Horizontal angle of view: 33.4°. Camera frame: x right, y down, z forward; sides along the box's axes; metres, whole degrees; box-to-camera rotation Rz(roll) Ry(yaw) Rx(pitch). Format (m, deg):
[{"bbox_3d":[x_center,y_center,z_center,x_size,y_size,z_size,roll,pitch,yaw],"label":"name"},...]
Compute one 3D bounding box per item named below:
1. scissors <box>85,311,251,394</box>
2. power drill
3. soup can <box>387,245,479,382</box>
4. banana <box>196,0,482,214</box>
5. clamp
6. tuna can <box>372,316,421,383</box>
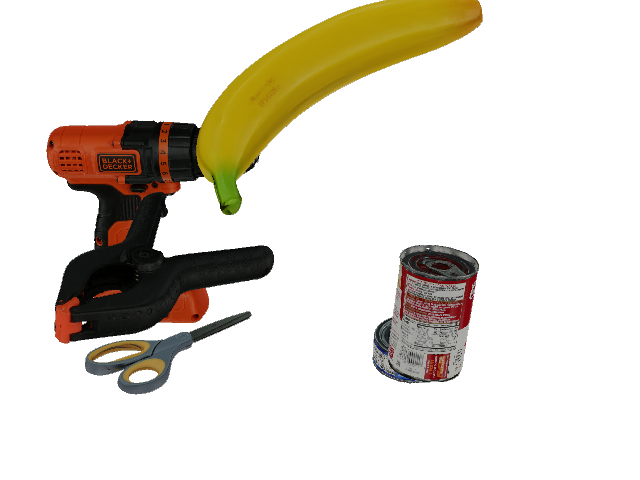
[{"bbox_3d":[-0.144,0.117,1.121,0.201,0.016,0.096,-11,31,-27],"label":"scissors"},{"bbox_3d":[-0.143,-0.018,0.956,0.184,0.188,0.057,2,27,6],"label":"power drill"},{"bbox_3d":[0.096,0.064,0.925,0.068,0.102,0.068,5,22,-2],"label":"soup can"},{"bbox_3d":[0.001,-0.083,0.569,0.070,0.197,0.037,38,-26,24],"label":"banana"},{"bbox_3d":[-0.130,0.017,0.762,0.120,0.039,0.171,27,35,34],"label":"clamp"},{"bbox_3d":[0.099,0.115,1.153,0.086,0.034,0.086,-1,29,0],"label":"tuna can"}]
